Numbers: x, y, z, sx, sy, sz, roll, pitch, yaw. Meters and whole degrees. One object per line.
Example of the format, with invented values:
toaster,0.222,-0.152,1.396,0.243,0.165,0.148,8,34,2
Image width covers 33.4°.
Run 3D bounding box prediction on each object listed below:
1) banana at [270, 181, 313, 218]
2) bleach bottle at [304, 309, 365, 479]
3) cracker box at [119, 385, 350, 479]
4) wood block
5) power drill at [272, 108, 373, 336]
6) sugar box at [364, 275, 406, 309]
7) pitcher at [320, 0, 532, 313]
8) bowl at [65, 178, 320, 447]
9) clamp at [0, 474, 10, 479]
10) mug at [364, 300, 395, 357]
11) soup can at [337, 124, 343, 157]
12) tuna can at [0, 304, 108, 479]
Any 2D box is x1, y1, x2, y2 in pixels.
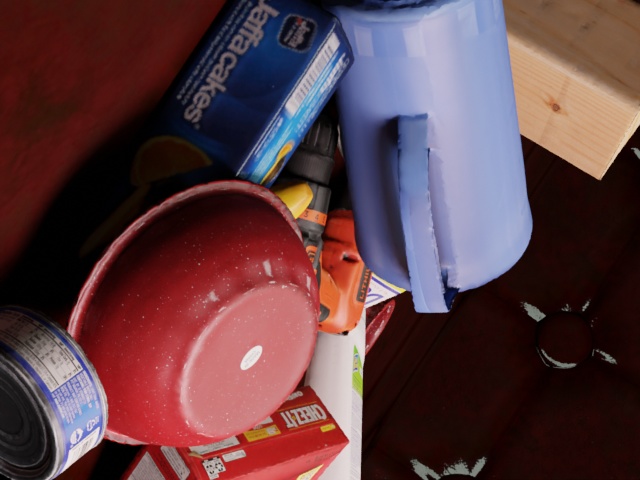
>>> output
banana,-0.079,0.035,0.708,0.197,0.070,0.037,-58,152,-17
bleach bottle,0.012,0.155,1.016,0.102,0.068,0.251,71,23,-65
cracker box,-0.096,0.221,0.869,0.163,0.072,0.214,-5,138,-48
wood block,0.148,-0.148,0.781,0.090,0.206,0.091,-50,165,-25
power drill,-0.005,0.001,0.825,0.187,0.057,0.184,21,85,-70
sugar box,0.072,0.003,0.950,0.176,0.048,0.093,-27,138,13
pitcher,0.071,-0.078,0.712,0.145,0.149,0.243,-34,139,-17
bowl,-0.053,0.051,0.563,0.161,0.055,0.162,-26,132,-34
clamp,-0.201,0.165,0.645,0.120,0.039,0.172,-27,151,-55
mug,0.026,0.075,1.131,0.117,0.081,0.093,-42,160,-47
soup can,0.056,-0.081,0.910,0.068,0.068,0.102,-57,167,0
tuna can,-0.147,0.077,0.525,0.033,0.086,0.086,-38,157,-47
